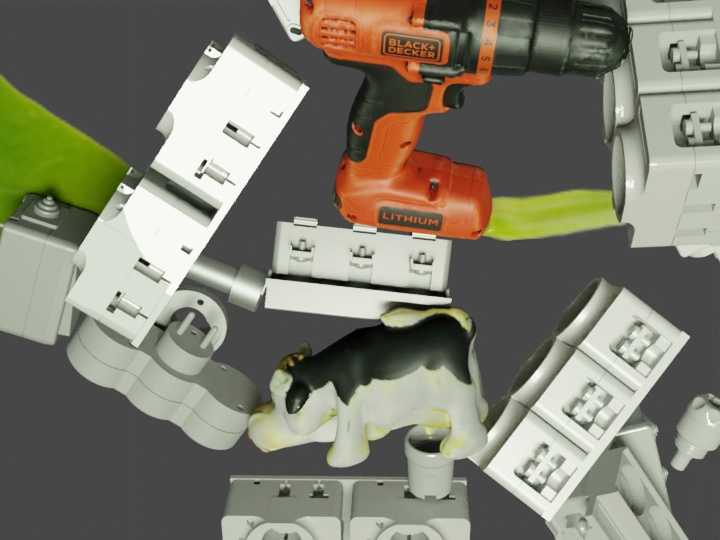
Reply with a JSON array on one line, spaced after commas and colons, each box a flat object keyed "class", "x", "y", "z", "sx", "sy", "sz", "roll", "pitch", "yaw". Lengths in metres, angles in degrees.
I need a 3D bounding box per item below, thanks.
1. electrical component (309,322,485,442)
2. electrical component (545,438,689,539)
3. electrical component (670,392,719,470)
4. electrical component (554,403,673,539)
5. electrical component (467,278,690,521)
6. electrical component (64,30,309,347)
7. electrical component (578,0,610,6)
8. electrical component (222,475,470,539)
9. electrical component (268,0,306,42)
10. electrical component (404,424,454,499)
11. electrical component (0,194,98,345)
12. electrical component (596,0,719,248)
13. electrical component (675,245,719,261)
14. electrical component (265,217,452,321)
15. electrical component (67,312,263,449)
[{"class": "electrical component", "x": 0.015, "y": 0.072, "z": 0.778, "sx": 0.138, "sy": 0.052, "sz": 0.073, "roll": -12, "pitch": 113, "yaw": 8}, {"class": "electrical component", "x": 0.187, "y": 0.190, "z": 0.762, "sx": 0.063, "sy": 0.078, "sz": 0.121, "roll": -22, "pitch": 113, "yaw": 35}, {"class": "electrical component", "x": 0.252, "y": 0.123, "z": 0.803, "sx": 0.035, "sy": 0.035, "sz": 0.061, "roll": 20, "pitch": 116, "yaw": -7}, {"class": "electrical component", "x": 0.179, "y": 0.150, "z": 0.809, "sx": 0.100, "sy": 0.048, "sz": 0.099, "roll": -15, "pitch": 113, "yaw": 9}, {"class": "electrical component", "x": 0.141, "y": 0.084, "z": 0.730, "sx": 0.062, "sy": 0.089, "sz": 0.150, "roll": 38, "pitch": 89, "yaw": 0}, {"class": "electrical component", "x": -0.111, "y": -0.058, "z": 0.675, "sx": 0.060, "sy": 0.105, "sz": 0.186, "roll": 33, "pitch": 100, "yaw": -13}, {"class": "electrical component", "x": 0.115, "y": -0.179, "z": 0.604, "sx": 0.077, "sy": 0.043, "sz": 0.079, "roll": 38, "pitch": 138, "yaw": -23}, {"class": "electrical component", "x": -0.010, "y": 0.223, "z": 0.842, "sx": 0.186, "sy": 0.060, "sz": 0.105, "roll": 0, "pitch": 114, "yaw": 2}, {"class": "electrical component", "x": -0.013, "y": -0.192, "z": 0.655, "sx": 0.096, "sy": 0.061, "sz": 0.061, "roll": -25, "pitch": 111, "yaw": 12}, {"class": "electrical component", "x": 0.054, "y": 0.146, "z": 0.818, "sx": 0.040, "sy": 0.040, "sz": 0.046, "roll": 0, "pitch": 120, "yaw": 2}, {"class": "electrical component", "x": -0.216, "y": -0.005, "z": 0.745, "sx": 0.061, "sy": 0.061, "sz": 0.096, "roll": 18, "pitch": 114, "yaw": -6}, {"class": "electrical component", "x": 0.177, "y": -0.099, "z": 0.631, "sx": 0.062, "sy": 0.150, "sz": 0.089, "roll": -2, "pitch": 151, "yaw": 5}, {"class": "electrical component", "x": 0.224, "y": -0.034, "z": 0.706, "sx": 0.047, "sy": 0.083, "sz": 0.075, "roll": -28, "pitch": 110, "yaw": 14}, {"class": "electrical component", "x": 0.000, "y": 0.000, "z": 0.739, "sx": 0.121, "sy": 0.078, "sz": 0.063, "roll": 6, "pitch": 92, "yaw": -1}, {"class": "electrical component", "x": -0.127, "y": 0.062, "z": 0.752, "sx": 0.138, "sy": 0.052, "sz": 0.073, "roll": 32, "pitch": 111, "yaw": -12}]
